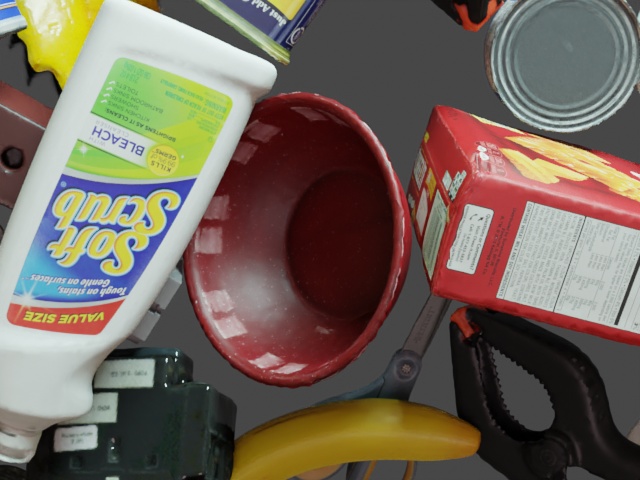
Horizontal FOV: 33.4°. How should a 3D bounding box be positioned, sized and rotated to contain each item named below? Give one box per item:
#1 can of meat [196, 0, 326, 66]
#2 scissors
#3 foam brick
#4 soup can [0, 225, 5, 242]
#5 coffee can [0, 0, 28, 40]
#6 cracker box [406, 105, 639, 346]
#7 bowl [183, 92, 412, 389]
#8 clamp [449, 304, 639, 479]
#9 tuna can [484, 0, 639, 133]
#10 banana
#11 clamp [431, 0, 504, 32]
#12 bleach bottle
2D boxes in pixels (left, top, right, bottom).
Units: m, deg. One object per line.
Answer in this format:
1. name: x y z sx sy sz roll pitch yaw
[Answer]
1. can of meat: -0.035 -0.160 0.581 0.102 0.057 0.084 35 100 -10
2. scissors: 0.033 0.082 0.668 0.096 0.016 0.202 9 105 -2
3. foam brick: -0.189 -0.060 0.610 0.078 0.051 0.053 28 103 -7
4. soup can: -0.239 0.023 0.624 0.102 0.068 0.068 -19 105 5
5. coffee can: -0.228 -0.160 0.556 0.103 0.103 0.140 -19 104 5
6. cracker box: 0.160 -0.003 0.568 0.213 0.164 0.072 14 107 -4
7. bowl: -0.004 0.001 0.601 0.162 0.055 0.162 -3 86 40
8. clamp: 0.151 0.123 0.624 0.165 0.036 0.210 -33 78 31
9. tuna can: 0.137 -0.106 0.607 0.086 0.034 0.086 0 105 0
10. banana: -0.003 0.135 0.654 0.198 0.037 0.069 -26 103 13
11. clamp: 0.044 -0.191 0.566 0.039 0.120 0.171 -38 123 -23
12. bleach bottle: -0.117 0.004 0.577 0.102 0.068 0.251 21 95 -16
